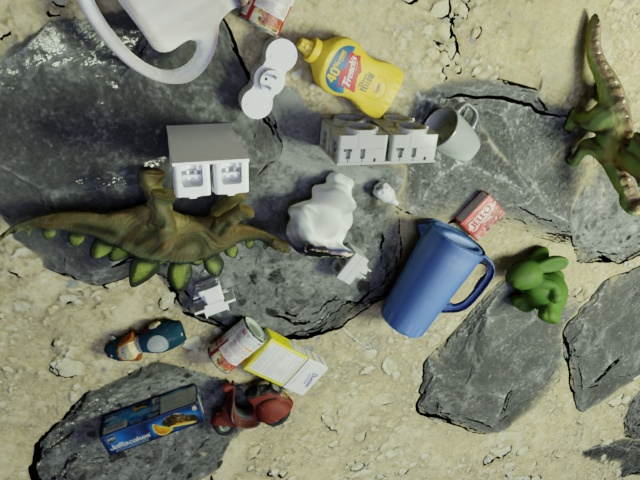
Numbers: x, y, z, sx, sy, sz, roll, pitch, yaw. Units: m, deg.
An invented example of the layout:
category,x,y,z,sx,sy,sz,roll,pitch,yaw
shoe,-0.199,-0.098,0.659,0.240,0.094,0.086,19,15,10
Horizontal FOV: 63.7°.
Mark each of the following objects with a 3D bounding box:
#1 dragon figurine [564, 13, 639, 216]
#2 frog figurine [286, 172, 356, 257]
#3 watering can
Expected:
category,x,y,z,sx,sy,sz,roll,pitch,yaw
dragon figurine,0.599,-0.219,1.010,0.122,0.248,0.402,-22,123,-1
frog figurine,0.003,-0.049,0.976,0.137,0.121,0.161,8,77,-26
watering can,-0.241,-0.387,0.699,0.225,0.106,0.341,-33,122,-2
